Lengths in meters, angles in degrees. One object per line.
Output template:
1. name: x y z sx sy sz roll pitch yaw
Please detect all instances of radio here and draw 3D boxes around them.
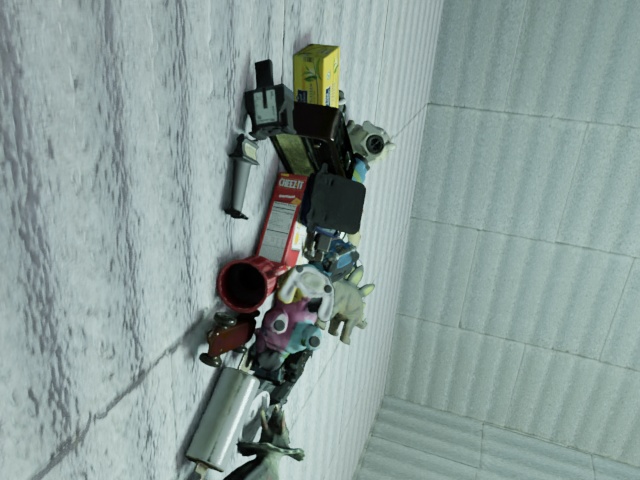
1. radio: -0.008 -0.179 1.070 0.229 0.131 0.073 61 42 -67

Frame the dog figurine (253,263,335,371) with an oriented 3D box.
1. dog figurine: -0.065 0.155 1.041 0.219 0.108 0.191 -40 -151 63

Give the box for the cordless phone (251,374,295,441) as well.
1. cordless phone: -0.127 0.382 1.208 0.146 0.089 0.184 -40 150 -65

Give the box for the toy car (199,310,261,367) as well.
1. toy car: -0.160 0.164 0.948 0.202 0.053 0.089 7 106 -78

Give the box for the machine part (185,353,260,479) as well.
1. machine part: -0.174 0.323 0.974 0.079 0.079 0.243 77 29 -56

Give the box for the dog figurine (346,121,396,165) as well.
1. dog figurine: 0.142 -0.262 1.464 0.190 0.173 0.121 -19 131 -63

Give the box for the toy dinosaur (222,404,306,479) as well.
1. toy dinosaur: -0.161 0.479 0.969 0.405 0.131 0.191 -39 133 -36

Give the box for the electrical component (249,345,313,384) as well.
1. electrical component: -0.086 0.250 1.151 0.134 0.115 0.058 -46 143 -64

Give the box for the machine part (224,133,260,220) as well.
1. machine part: -0.129 -0.103 0.891 0.084 0.039 0.138 -14 113 -81

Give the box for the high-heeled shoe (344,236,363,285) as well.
1. high-heeled shoe: 0.045 0.066 1.490 0.145 0.086 0.248 -10 111 -43

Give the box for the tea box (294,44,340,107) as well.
1. tea box: -0.006 -0.304 1.102 0.098 0.068 0.169 -58 156 -50

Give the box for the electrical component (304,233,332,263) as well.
1. electrical component: -0.003 -0.002 1.126 0.078 0.045 0.102 151 -42 -71

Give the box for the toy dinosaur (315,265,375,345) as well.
1. toy dinosaur: 0.031 0.136 1.399 0.198 0.105 0.470 -59 141 -10

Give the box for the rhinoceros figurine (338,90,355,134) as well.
1. rhinoceros figurine: 0.025 -0.256 1.252 0.112 0.073 0.190 -31 134 -54

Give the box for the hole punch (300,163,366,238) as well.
1. hole punch: 0.017 -0.068 1.062 0.092 0.116 0.142 -9 -114 67

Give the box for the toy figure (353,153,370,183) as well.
1. toy figure: 0.054 -0.139 1.326 0.180 0.082 0.089 -44 -163 -17

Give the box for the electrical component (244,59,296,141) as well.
1. electrical component: -0.084 -0.228 0.880 0.047 0.075 0.119 9 72 -73

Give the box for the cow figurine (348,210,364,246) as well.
1. cow figurine: 0.082 0.010 1.600 0.127 0.086 0.194 -65 163 -54

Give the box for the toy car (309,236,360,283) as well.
1. toy car: 0.017 0.039 1.222 0.109 0.103 0.161 -24 161 -24
